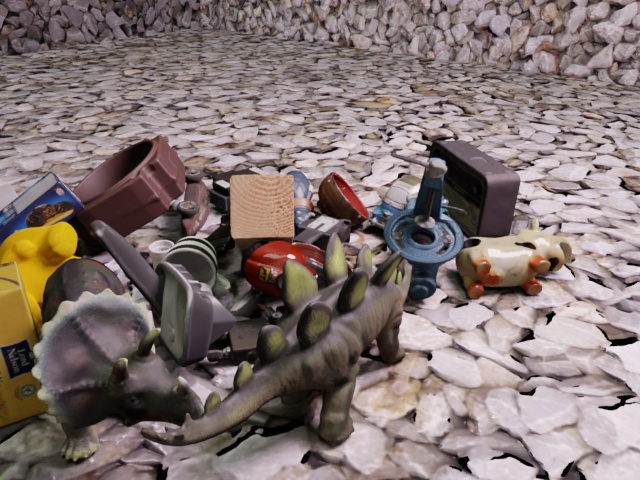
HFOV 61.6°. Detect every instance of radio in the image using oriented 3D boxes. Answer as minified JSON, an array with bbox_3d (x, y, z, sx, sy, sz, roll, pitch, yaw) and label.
[{"bbox_3d":[0.287,-0.104,1.045,0.073,0.131,0.230,-6,30,-17],"label":"radio"}]

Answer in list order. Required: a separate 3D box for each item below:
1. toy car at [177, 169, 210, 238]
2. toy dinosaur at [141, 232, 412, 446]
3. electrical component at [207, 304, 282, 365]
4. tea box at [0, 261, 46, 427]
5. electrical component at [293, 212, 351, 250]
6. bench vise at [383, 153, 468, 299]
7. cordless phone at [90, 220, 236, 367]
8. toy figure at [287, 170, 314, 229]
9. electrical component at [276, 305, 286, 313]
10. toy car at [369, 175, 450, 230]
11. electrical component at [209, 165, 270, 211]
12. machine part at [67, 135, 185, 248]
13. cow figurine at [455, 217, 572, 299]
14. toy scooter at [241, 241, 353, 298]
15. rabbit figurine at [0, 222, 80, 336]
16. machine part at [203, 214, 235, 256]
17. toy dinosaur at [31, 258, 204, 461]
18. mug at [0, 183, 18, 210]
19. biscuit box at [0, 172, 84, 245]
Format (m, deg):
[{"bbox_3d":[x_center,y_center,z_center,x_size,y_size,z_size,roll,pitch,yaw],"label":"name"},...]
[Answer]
[{"bbox_3d":[-0.229,-0.057,0.983,0.053,0.089,0.202,0,29,-10],"label":"toy car"},{"bbox_3d":[0.002,0.108,0.591,0.105,0.198,0.471,15,30,28],"label":"toy dinosaur"},{"bbox_3d":[-0.099,0.122,0.713,0.102,0.045,0.078,-3,28,-8],"label":"electrical component"},{"bbox_3d":[-0.358,0.119,0.582,0.098,0.169,0.068,-16,32,-26],"label":"tea box"},{"bbox_3d":[-0.002,-0.003,0.938,0.075,0.047,0.119,15,32,23],"label":"electrical component"},{"bbox_3d":[0.165,-0.038,0.835,0.129,0.240,0.224,13,47,13],"label":"bench vise"},{"bbox_3d":[-0.200,0.053,0.650,0.089,0.184,0.147,-42,32,-14],"label":"cordless phone"},{"bbox_3d":[-0.041,-0.072,1.036,0.064,0.057,0.154,-31,43,22],"label":"toy figure"},{"bbox_3d":[-0.012,0.107,0.763,0.094,0.021,0.063,-4,30,-21],"label":"electrical component"},{"bbox_3d":[0.170,-0.071,1.014,0.161,0.102,0.109,-18,34,-34],"label":"toy car"},{"bbox_3d":[-0.156,-0.101,1.098,0.134,0.058,0.115,-23,35,-36],"label":"electrical component"},{"bbox_3d":[-0.346,-0.092,0.961,0.201,0.087,0.201,-31,32,5],"label":"machine part"},{"bbox_3d":[0.313,0.026,0.871,0.195,0.085,0.127,-4,36,-9],"label":"cow figurine"},{"bbox_3d":[-0.013,0.051,0.756,0.184,0.075,0.135,4,18,-45],"label":"toy scooter"},{"bbox_3d":[-0.416,0.066,0.737,0.162,0.121,0.173,3,48,-11],"label":"rabbit figurine"},{"bbox_3d":[-0.172,-0.005,0.927,0.084,0.039,0.139,-20,21,22],"label":"machine part"},{"bbox_3d":[-0.261,0.092,0.614,0.131,0.192,0.405,-13,34,-28],"label":"toy dinosaur"},{"bbox_3d":[-0.584,-0.039,0.956,0.107,0.080,0.110,-30,46,-26],"label":"mug"},{"bbox_3d":[-0.472,-0.014,0.837,0.202,0.062,0.059,-44,43,-12],"label":"biscuit box"}]
